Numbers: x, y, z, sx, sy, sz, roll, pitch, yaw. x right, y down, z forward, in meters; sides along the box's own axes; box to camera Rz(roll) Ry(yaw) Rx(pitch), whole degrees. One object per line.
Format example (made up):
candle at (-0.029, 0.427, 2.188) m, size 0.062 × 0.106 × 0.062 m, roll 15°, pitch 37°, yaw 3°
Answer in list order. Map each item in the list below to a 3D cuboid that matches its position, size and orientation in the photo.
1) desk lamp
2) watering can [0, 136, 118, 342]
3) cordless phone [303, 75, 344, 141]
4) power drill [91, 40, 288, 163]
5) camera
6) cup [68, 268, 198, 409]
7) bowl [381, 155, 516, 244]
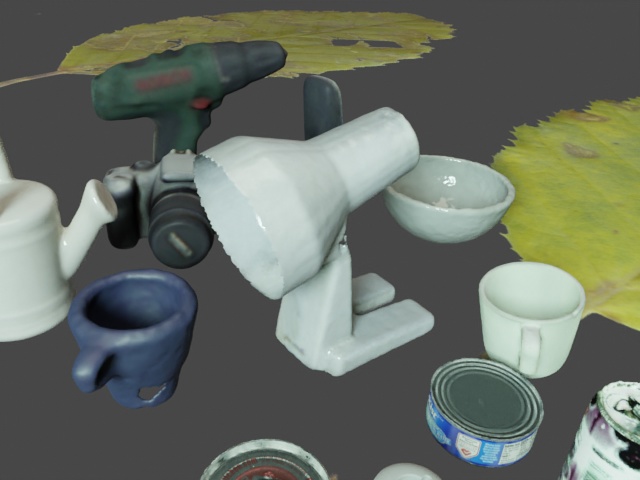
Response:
desk lamp at (0.004, 0.002, 0.482) m, size 0.204 × 0.214 × 0.117 m, roll -18°, pitch 37°, yaw -32°
watering can at (-0.273, -0.019, 0.503) m, size 0.173 × 0.194 × 0.100 m, roll -17°, pitch 36°, yaw -31°
cordless phone at (-0.025, -0.121, 0.717) m, size 0.147 × 0.185 × 0.094 m, roll 24°, pitch 36°, yaw 31°
power drill at (-0.154, -0.140, 0.711) m, size 0.230 × 0.208 × 0.075 m, roll -7°, pitch 32°, yaw -17°
camera at (-0.170, -0.035, 0.637) m, size 0.143 × 0.101 × 0.136 m, roll -3°, pitch 31°, yaw -11°
cup at (-0.141, 0.090, 0.432) m, size 0.091 × 0.095 × 0.118 m, roll 9°, pitch 31°, yaw 8°
bowl at (0.152, -0.043, 0.713) m, size 0.167 × 0.075 × 0.167 m, roll 3°, pitch 30°, yaw -1°
